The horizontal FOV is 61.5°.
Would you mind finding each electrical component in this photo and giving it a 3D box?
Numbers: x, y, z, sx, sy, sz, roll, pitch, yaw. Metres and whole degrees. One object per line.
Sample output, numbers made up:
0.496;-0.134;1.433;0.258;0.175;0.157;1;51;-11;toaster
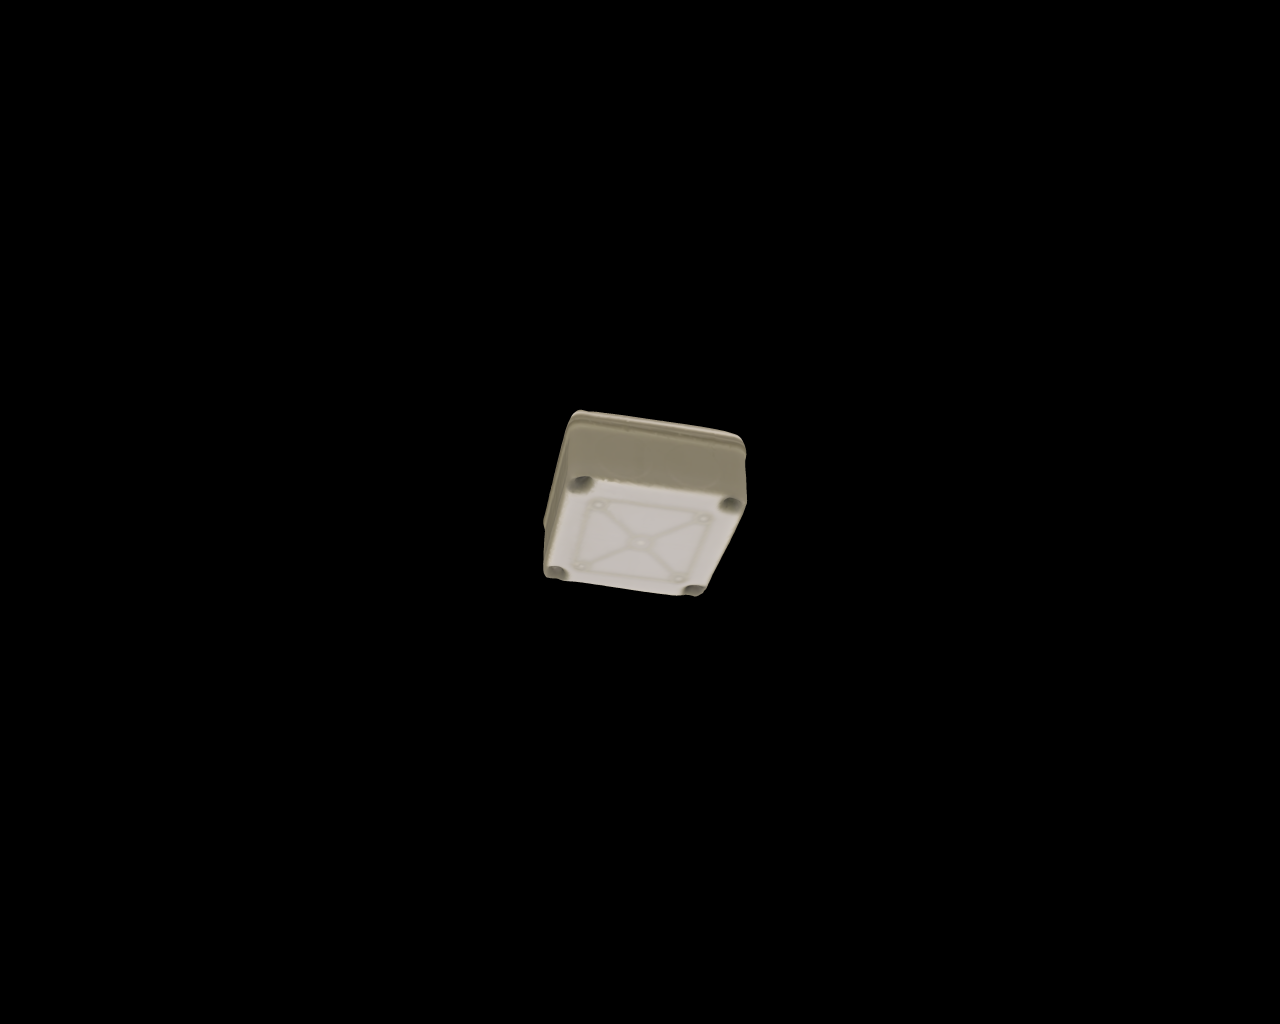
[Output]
0.001;-0.003;0.650;0.109;0.056;0.108;8;-39;-10;electrical component
